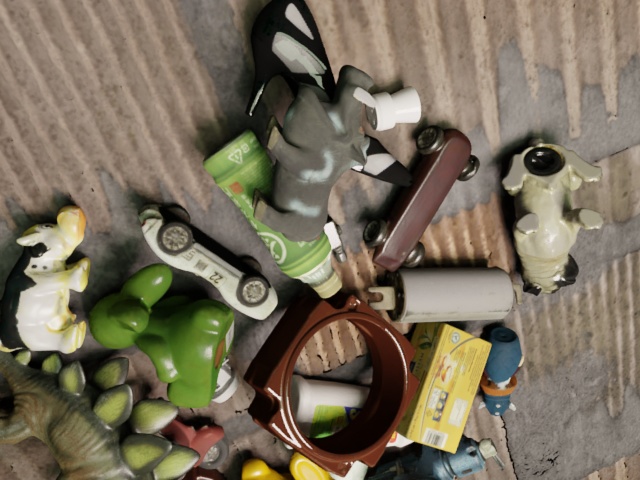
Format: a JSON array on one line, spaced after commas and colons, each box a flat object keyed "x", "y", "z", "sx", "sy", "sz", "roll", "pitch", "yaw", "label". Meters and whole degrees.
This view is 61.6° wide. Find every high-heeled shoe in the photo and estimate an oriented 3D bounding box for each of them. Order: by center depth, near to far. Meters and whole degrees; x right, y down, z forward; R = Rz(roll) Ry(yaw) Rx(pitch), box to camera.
[{"x": 0.028, "y": -0.166, "z": 0.619, "sx": 0.248, "sy": 0.086, "sz": 0.145, "roll": 23, "pitch": 100, "yaw": -20, "label": "high-heeled shoe"}]

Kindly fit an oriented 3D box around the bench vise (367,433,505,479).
[{"x": 0.180, "y": 0.396, "z": 0.809, "sx": 0.224, "sy": 0.241, "sz": 0.128, "roll": -18, "pitch": 119, "yaw": 9, "label": "bench vise"}]

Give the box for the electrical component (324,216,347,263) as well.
[{"x": -0.001, "y": -0.002, "z": 0.707, "sx": 0.063, "sy": 0.021, "sz": 0.093, "roll": -25, "pitch": 115, "yaw": -5, "label": "electrical component"}]

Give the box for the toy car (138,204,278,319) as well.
[{"x": -0.134, "y": 0.025, "z": 0.651, "sx": 0.201, "sy": 0.074, "sz": 0.056, "roll": 38, "pitch": 97, "yaw": -25, "label": "toy car"}]

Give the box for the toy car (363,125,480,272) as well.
[{"x": 0.130, "y": -0.054, "z": 0.707, "sx": 0.089, "sy": 0.053, "sz": 0.202, "roll": 25, "pitch": 99, "yaw": -34, "label": "toy car"}]

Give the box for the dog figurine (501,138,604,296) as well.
[{"x": 0.315, "y": -0.028, "z": 0.763, "sx": 0.121, "sy": 0.172, "sz": 0.190, "roll": 6, "pitch": 154, "yaw": 17, "label": "dog figurine"}]

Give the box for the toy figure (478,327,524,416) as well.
[{"x": 0.287, "y": 0.212, "z": 0.855, "sx": 0.058, "sy": 0.064, "sz": 0.154, "roll": -33, "pitch": 129, "yaw": -44, "label": "toy figure"}]

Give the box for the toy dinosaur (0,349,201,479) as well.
[{"x": -0.259, "y": 0.273, "z": 0.645, "sx": 0.198, "sy": 0.105, "sz": 0.471, "roll": -37, "pitch": 93, "yaw": 3, "label": "toy dinosaur"}]

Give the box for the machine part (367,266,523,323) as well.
[{"x": 0.181, "y": 0.076, "z": 0.760, "sx": 0.243, "sy": 0.079, "sz": 0.079, "roll": 0, "pitch": 111, "yaw": -15, "label": "machine part"}]

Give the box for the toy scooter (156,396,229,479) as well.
[{"x": -0.226, "y": 0.285, "z": 0.730, "sx": 0.184, "sy": 0.075, "sz": 0.135, "roll": -28, "pitch": 116, "yaw": -7, "label": "toy scooter"}]

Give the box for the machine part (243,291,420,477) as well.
[{"x": 0.020, "y": 0.184, "z": 0.706, "sx": 0.201, "sy": 0.087, "sz": 0.201, "roll": 41, "pitch": 70, "yaw": -18, "label": "machine part"}]

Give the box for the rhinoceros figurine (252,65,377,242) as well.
[{"x": -0.004, "y": -0.088, "z": 0.554, "sx": 0.112, "sy": 0.073, "sz": 0.190, "roll": 18, "pitch": 101, "yaw": -11, "label": "rhinoceros figurine"}]

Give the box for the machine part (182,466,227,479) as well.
[{"x": -0.206, "y": 0.422, "z": 0.799, "sx": 0.179, "sy": 0.056, "sz": 0.179, "roll": -6, "pitch": 114, "yaw": -13, "label": "machine part"}]

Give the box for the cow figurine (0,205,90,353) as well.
[{"x": -0.312, "y": 0.042, "z": 0.603, "sx": 0.098, "sy": 0.068, "sz": 0.167, "roll": 4, "pitch": 91, "yaw": -15, "label": "cow figurine"}]

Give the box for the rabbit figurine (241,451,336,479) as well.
[{"x": -0.032, "y": 0.382, "z": 0.800, "sx": 0.173, "sy": 0.122, "sz": 0.162, "roll": 7, "pitch": 87, "yaw": 3, "label": "rabbit figurine"}]

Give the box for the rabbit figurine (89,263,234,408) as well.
[{"x": -0.198, "y": 0.109, "z": 0.633, "sx": 0.170, "sy": 0.121, "sz": 0.159, "roll": 13, "pitch": 143, "yaw": 3, "label": "rabbit figurine"}]

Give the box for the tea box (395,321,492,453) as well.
[{"x": 0.171, "y": 0.209, "z": 0.786, "sx": 0.098, "sy": 0.068, "sz": 0.169, "roll": 27, "pitch": 80, "yaw": -25, "label": "tea box"}]
